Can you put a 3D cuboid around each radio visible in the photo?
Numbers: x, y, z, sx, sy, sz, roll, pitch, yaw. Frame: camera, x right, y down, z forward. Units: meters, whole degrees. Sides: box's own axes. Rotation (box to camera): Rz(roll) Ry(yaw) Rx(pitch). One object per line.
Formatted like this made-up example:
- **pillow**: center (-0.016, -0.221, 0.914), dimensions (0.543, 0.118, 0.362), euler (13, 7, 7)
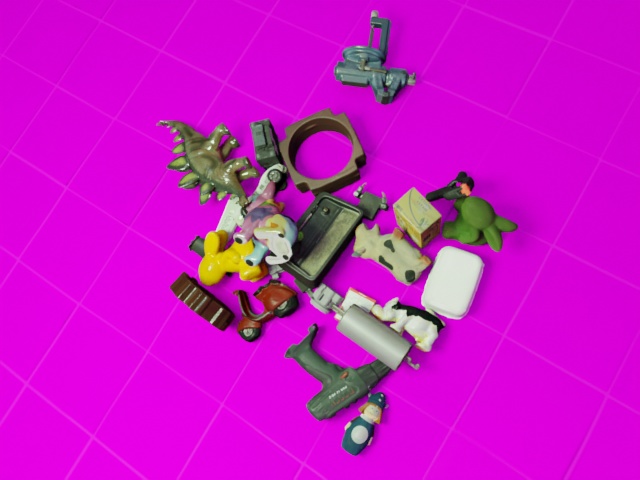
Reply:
- **radio**: center (-0.003, -0.004, 1.340), dimensions (0.131, 0.073, 0.229), euler (31, 68, 16)

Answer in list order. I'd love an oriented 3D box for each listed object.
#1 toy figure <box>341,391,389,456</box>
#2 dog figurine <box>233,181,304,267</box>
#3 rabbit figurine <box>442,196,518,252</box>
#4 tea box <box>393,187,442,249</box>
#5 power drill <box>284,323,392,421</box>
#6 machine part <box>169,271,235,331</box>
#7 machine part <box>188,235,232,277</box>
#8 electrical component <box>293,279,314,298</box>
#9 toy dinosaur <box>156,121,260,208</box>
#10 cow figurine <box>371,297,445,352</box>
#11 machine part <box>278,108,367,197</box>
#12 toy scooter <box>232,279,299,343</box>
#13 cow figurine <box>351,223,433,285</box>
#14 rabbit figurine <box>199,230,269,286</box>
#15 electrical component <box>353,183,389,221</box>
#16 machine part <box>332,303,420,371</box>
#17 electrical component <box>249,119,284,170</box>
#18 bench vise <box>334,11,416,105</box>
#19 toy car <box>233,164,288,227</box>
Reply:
- **toy figure**: center (0.108, 0.423, 1.249), dimensions (0.064, 0.058, 0.154), euler (36, 82, -21)
- **dog figurine**: center (-0.111, -0.050, 1.287), dimensions (0.192, 0.108, 0.219), euler (-8, 40, 25)
- **rabbit figurine**: center (0.367, -0.038, 1.253), dimensions (0.159, 0.170, 0.121), euler (36, 86, 17)
- **tea box**: center (0.233, -0.048, 1.281), dimensions (0.068, 0.169, 0.098), euler (-41, 74, -1)
- **power drill**: center (0.033, 0.298, 1.287), dimensions (0.232, 0.086, 0.207), euler (-42, 79, -9)
- **machine part**: center (-0.289, 0.152, 1.330), dimensions (0.179, 0.179, 0.056), euler (37, 82, 17)
- **machine part**: center (-0.281, 0.036, 1.424), dimensions (0.139, 0.039, 0.084), euler (26, 91, 3)
- **electrical component**: center (-0.031, 0.101, 1.372), dimensions (0.063, 0.021, 0.094), euler (-37, 72, 0)
- **toy dinosaur**: center (-0.308, -0.220, 1.438), dimensions (0.198, 0.105, 0.472), euler (-35, 53, -3)
- **cow figurine**: center (0.209, 0.186, 1.280), dimensions (0.167, 0.068, 0.098), euler (33, 79, 13)
- **machine part**: center (0.008, -0.226, 1.414), dimensions (0.201, 0.087, 0.201), euler (-24, 73, 3)
- **toy scooter**: center (-0.150, 0.158, 1.355), dimensions (0.184, 0.075, 0.135), euler (-36, 71, 5)
- **cow figurine**: center (0.166, 0.031, 1.318), dimensions (0.195, 0.085, 0.127), euler (43, 97, 9)
- **rabbit figurine**: center (-0.235, 0.050, 1.355), dimensions (0.173, 0.122, 0.162), euler (-25, 91, 10)
- **electrical component**: center (0.125, -0.096, 1.379), dimensions (0.102, 0.045, 0.078), euler (33, 83, 16)
- **machine part**: center (0.127, 0.225, 1.251), dimensions (0.243, 0.079, 0.079), euler (33, 84, 15)
- **electrical component**: center (-0.142, -0.251, 1.423), dimensions (0.058, 0.134, 0.115), euler (-15, 72, 6)
- **bench vise**: center (0.156, -0.492, 1.434), dimensions (0.224, 0.128, 0.240), euler (7, 85, 14)
- **toy car**: center (-0.153, -0.116, 1.422), dimensions (0.056, 0.073, 0.201), euler (35, 85, 16)
